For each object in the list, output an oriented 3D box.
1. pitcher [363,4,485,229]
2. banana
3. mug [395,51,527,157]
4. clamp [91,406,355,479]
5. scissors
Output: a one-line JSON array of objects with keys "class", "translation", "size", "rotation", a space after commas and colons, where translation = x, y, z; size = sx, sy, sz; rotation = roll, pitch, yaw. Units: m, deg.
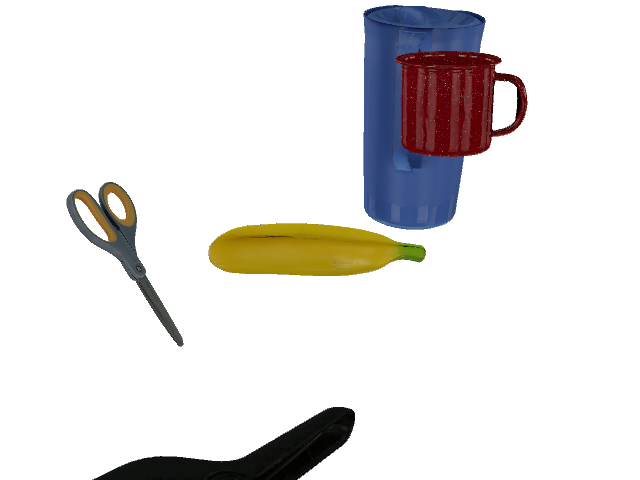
[{"class": "pitcher", "translation": [0.106, -0.137, 1.201], "size": [0.149, 0.243, 0.145], "rotation": [-11, 26, -30]}, {"class": "banana", "translation": [-0.023, 0.010, 0.803], "size": [0.198, 0.037, 0.069], "rotation": [1, -17, 35]}, {"class": "mug", "translation": [0.124, -0.121, 0.948], "size": [0.117, 0.081, 0.093], "rotation": [3, 18, 12]}, {"class": "clamp", "translation": [-0.047, 0.139, 0.572], "size": [0.209, 0.036, 0.165], "rotation": [0, 19, -13]}, {"class": "scissors", "translation": [-0.200, 0.016, 1.173], "size": [0.016, 0.201, 0.096], "rotation": [-28, 21, 33]}]
